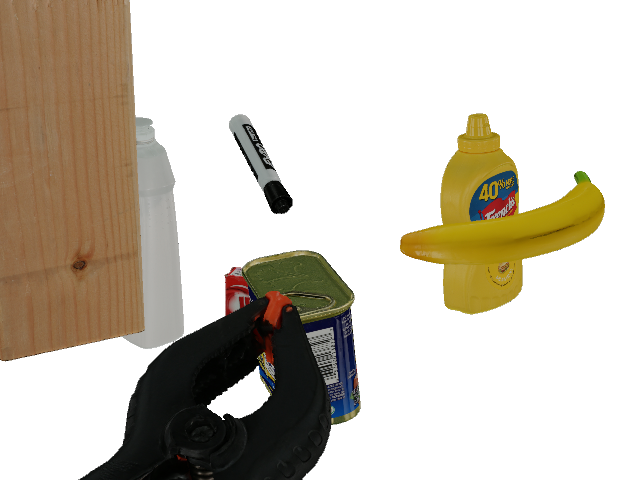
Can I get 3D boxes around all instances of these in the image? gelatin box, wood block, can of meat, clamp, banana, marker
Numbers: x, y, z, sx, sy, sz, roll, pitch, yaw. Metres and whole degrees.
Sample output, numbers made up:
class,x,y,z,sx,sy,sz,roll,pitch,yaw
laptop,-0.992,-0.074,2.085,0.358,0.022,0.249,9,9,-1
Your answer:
class,x,y,z,sx,sy,sz,roll,pitch,yaw
gelatin box,-0.047,0.067,1.026,0.089,0.073,0.030,5,16,11
wood block,-0.161,-0.048,0.615,0.090,0.206,0.090,-11,26,-27
can of meat,-0.012,0.065,0.707,0.057,0.084,0.102,-12,23,-14
clamp,-0.036,0.089,0.393,0.120,0.039,0.171,24,49,17
banana,0.160,-0.010,0.848,0.197,0.037,0.070,-17,22,-27
marker,-0.049,-0.062,0.871,0.020,0.020,0.121,0,39,-26

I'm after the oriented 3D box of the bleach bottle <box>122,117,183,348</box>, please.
class,x,y,z,sx,sy,sz,roll,pitch,yaw
bleach bottle,-0.196,-0.013,1.159,0.067,0.251,0.103,-19,33,-36

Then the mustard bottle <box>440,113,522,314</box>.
class,x,y,z,sx,sy,sz,roll,pitch,yaw
mustard bottle,0.159,-0.030,1.057,0.096,0.191,0.058,-20,22,-39
